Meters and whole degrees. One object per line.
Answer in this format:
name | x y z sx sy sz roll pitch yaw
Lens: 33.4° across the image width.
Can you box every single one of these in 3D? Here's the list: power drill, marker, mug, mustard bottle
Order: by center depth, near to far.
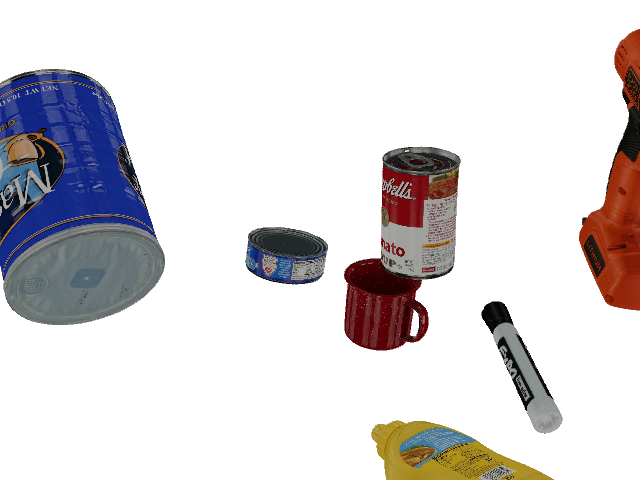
marker | 0.132 0.080 0.711 0.020 0.020 0.121 0 33 -11
power drill | 0.249 -0.042 0.794 0.057 0.188 0.184 3 35 -3
mustard bottle | 0.116 0.212 0.981 0.096 0.058 0.192 -16 25 -36
mug | 0.081 0.083 1.281 0.117 0.081 0.093 24 33 33

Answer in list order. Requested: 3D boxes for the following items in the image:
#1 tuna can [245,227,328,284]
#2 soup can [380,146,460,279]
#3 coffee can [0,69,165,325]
tuna can | -0.037 0.016 1.135 0.086 0.034 0.086 8 19 -3
soup can | 0.088 -0.025 0.947 0.068 0.102 0.068 0 23 0
coffee can | -0.172 -0.029 0.716 0.102 0.140 0.103 -17 -32 -11
